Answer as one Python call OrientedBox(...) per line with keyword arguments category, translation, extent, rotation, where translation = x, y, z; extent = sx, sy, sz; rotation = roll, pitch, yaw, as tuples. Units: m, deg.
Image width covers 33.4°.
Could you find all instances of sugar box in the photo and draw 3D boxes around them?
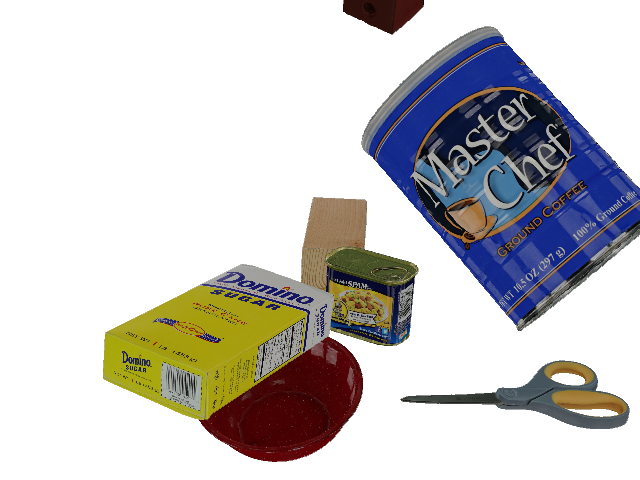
OrientedBox(category="sugar box", translation=(-0.072, 0.071, 0.812), extent=(0.093, 0.048, 0.175), rotation=(18, 27, 25))

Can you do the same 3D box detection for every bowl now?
OrientedBox(category="bowl", translation=(-0.037, 0.157, 1.019), extent=(0.162, 0.055, 0.162), rotation=(-5, 37, 3))

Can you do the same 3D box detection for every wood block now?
OrientedBox(category="wood block", translation=(0.023, 0.012, 1.651), extent=(0.091, 0.090, 0.206), rotation=(4, 24, 2))

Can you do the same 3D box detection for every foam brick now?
OrientedBox(category="foam brick", translation=(0.054, -0.220, 0.879), extent=(0.053, 0.078, 0.051), rotation=(29, 56, 21))

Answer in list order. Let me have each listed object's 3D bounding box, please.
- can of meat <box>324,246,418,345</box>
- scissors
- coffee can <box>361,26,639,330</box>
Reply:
OrientedBox(category="can of meat", translation=(0.054, 0.062, 1.181), extent=(0.102, 0.084, 0.057), rotation=(15, 26, 27))
OrientedBox(category="scissors", translation=(0.170, 0.129, 0.943), extent=(0.201, 0.016, 0.096), rotation=(9, 27, 0))
OrientedBox(category="coffee can", translation=(0.106, -0.035, 0.604), extent=(0.102, 0.140, 0.103), rotation=(-37, -12, -10))
